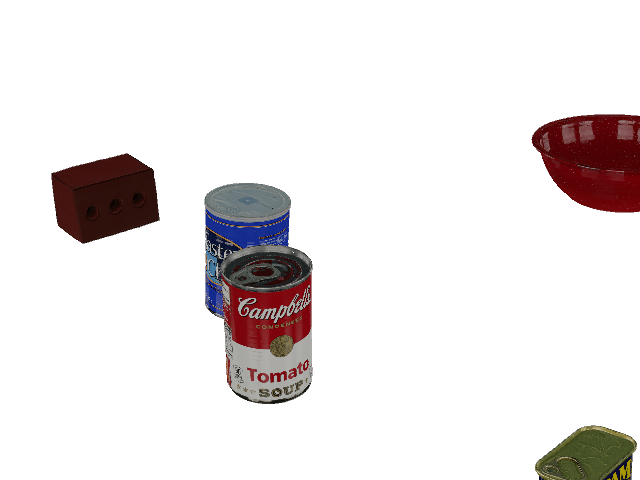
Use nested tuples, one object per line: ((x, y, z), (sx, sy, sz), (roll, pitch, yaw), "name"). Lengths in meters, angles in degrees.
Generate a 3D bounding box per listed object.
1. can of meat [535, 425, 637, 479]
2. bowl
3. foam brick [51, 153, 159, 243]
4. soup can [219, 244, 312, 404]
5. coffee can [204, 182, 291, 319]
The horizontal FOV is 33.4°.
((0.235, 0.226, 0.945), (0.058, 0.084, 0.101), (14, 26, 41), "can of meat")
((0.276, -0.068, 0.987), (0.162, 0.055, 0.162), (-2, 24, 1), "bowl")
((-0.191, -0.038, 0.947), (0.078, 0.053, 0.051), (-20, 32, -29), "foam brick")
((-0.040, 0.063, 0.807), (0.068, 0.102, 0.068), (0, 27, 0), "soup can")
((-0.089, 0.014, 1.295), (0.103, 0.140, 0.103), (2, 26, -1), "coffee can")
